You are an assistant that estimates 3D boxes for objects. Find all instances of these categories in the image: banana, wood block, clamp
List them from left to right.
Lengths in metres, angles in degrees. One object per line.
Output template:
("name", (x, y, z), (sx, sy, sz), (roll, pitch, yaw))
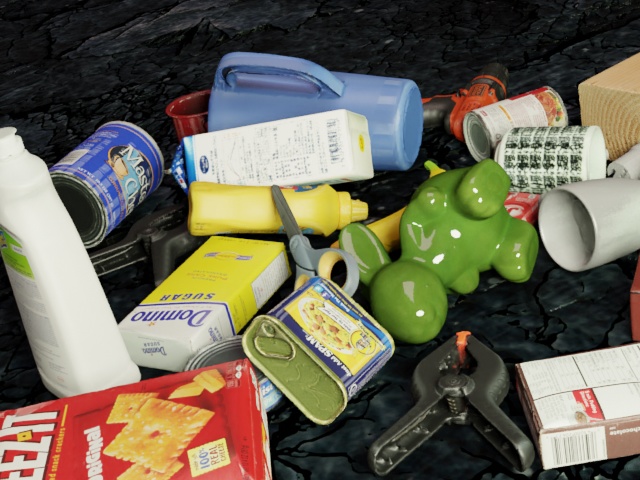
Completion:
("clamp", (-0.194, 0.008, 1.173), (0.165, 0.036, 0.209), (0, 28, 22))
("banana", (0.093, -0.025, 1.124), (0.070, 0.037, 0.197), (7, 33, 40))
("clamp", (0.097, 0.128, 0.829), (0.120, 0.039, 0.171), (-3, 23, 5))
("wood block", (0.399, -0.167, 1.212), (0.205, 0.090, 0.091), (-28, 30, -28))

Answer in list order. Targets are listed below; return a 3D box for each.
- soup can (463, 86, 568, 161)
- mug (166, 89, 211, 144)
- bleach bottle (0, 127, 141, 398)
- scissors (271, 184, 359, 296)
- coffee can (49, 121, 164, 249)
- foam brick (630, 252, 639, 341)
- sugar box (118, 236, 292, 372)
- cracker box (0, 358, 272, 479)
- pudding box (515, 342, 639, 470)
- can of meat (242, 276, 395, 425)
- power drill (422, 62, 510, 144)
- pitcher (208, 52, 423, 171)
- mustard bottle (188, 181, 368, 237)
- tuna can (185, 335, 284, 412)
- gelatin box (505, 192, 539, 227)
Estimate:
("soup can", (0.226, -0.132, 1.237), (0.102, 0.068, 0.069), (-19, 28, -13))
("mug", (-0.143, -0.138, 1.382), (0.093, 0.081, 0.117), (-18, 28, -12))
("bleach bottle", (-0.234, 0.024, 0.927), (0.103, 0.251, 0.068), (17, 39, 42))
("scissors", (-0.007, 0.001, 1.011), (0.096, 0.016, 0.202), (-41, 45, 37))
("coffee can", (-0.263, -0.067, 1.274), (0.103, 0.103, 0.140), (1, 30, 23))
("foam brick", (0.292, 0.045, 0.894), (0.053, 0.051, 0.078), (3, 31, 23))
("sugar box", (-0.111, 0.059, 1.036), (0.093, 0.048, 0.176), (4, 30, 29))
("cracker box", (-0.145, 0.176, 0.799), (0.213, 0.072, 0.164), (-12, 27, 1))
("pudding box", (0.210, 0.121, 0.797), (0.113, 0.039, 0.090), (-9, 27, 2))
("can of meat", (0.001, 0.088, 0.886), (0.102, 0.058, 0.083), (44, 44, 9))
("power drill", (0.144, -0.179, 1.372), (0.188, 0.057, 0.184), (0, 29, 22))
("pitcher", (-0.007, -0.150, 1.276), (0.243, 0.145, 0.149), (5, 12, 19))
("mustard bottle", (-0.044, -0.032, 1.138), (0.191, 0.058, 0.096), (1, -3, -9))
("tuna can", (-0.071, 0.119, 0.918), (0.086, 0.034, 0.086), (-9, 27, 5))
("gelatin box", (0.174, -0.023, 1.093), (0.089, 0.030, 0.073), (8, 34, 34))
